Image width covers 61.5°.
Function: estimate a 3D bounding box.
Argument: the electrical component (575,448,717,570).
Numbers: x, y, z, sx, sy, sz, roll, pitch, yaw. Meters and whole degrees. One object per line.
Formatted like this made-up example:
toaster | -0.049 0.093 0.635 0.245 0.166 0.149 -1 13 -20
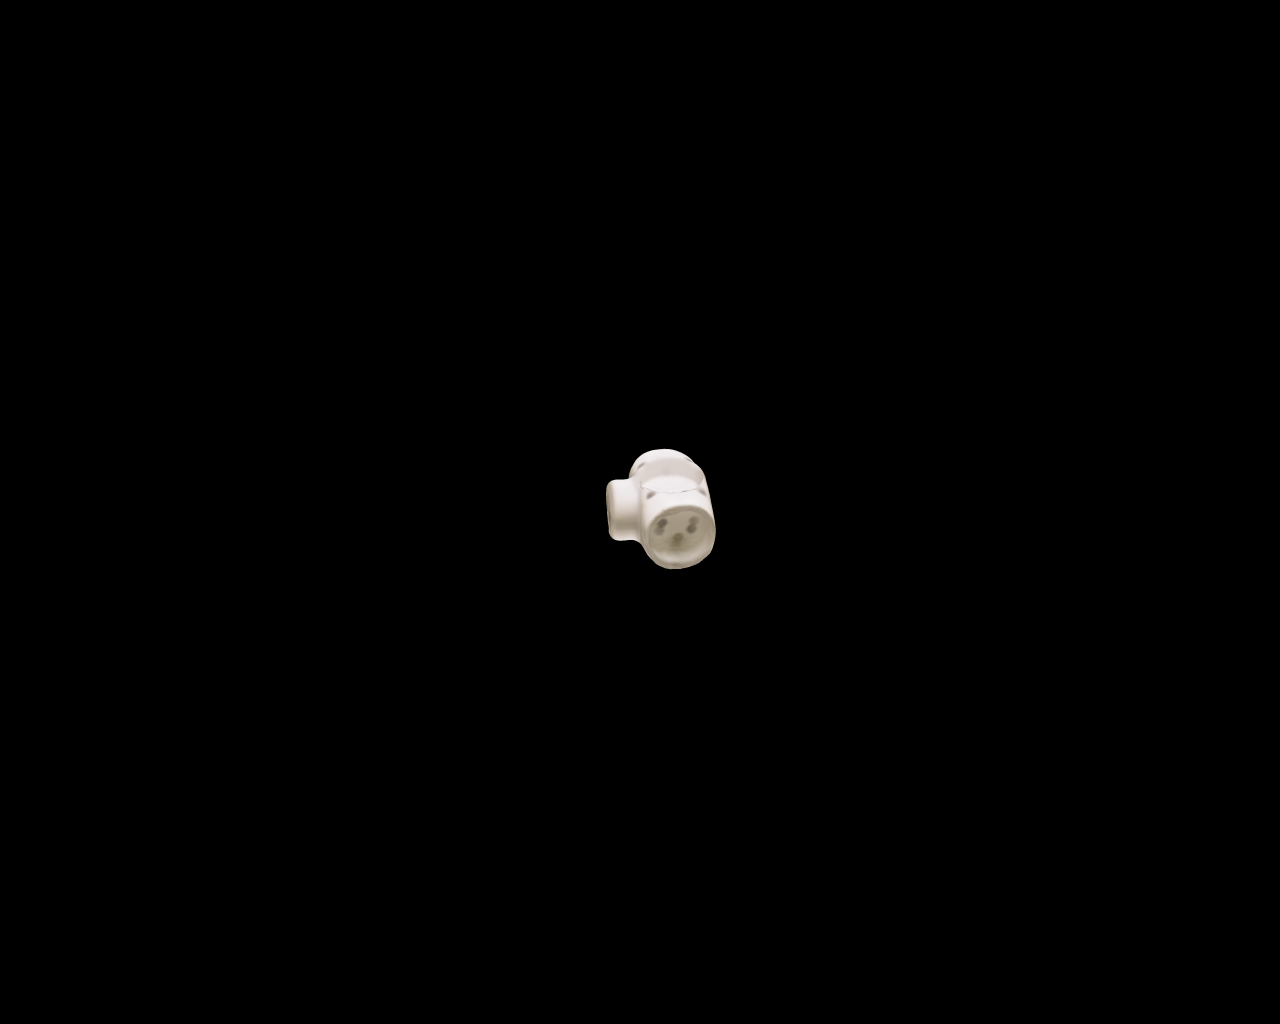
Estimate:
electrical component | 0.001 -0.003 0.650 0.079 0.044 0.077 -4 30 -6
